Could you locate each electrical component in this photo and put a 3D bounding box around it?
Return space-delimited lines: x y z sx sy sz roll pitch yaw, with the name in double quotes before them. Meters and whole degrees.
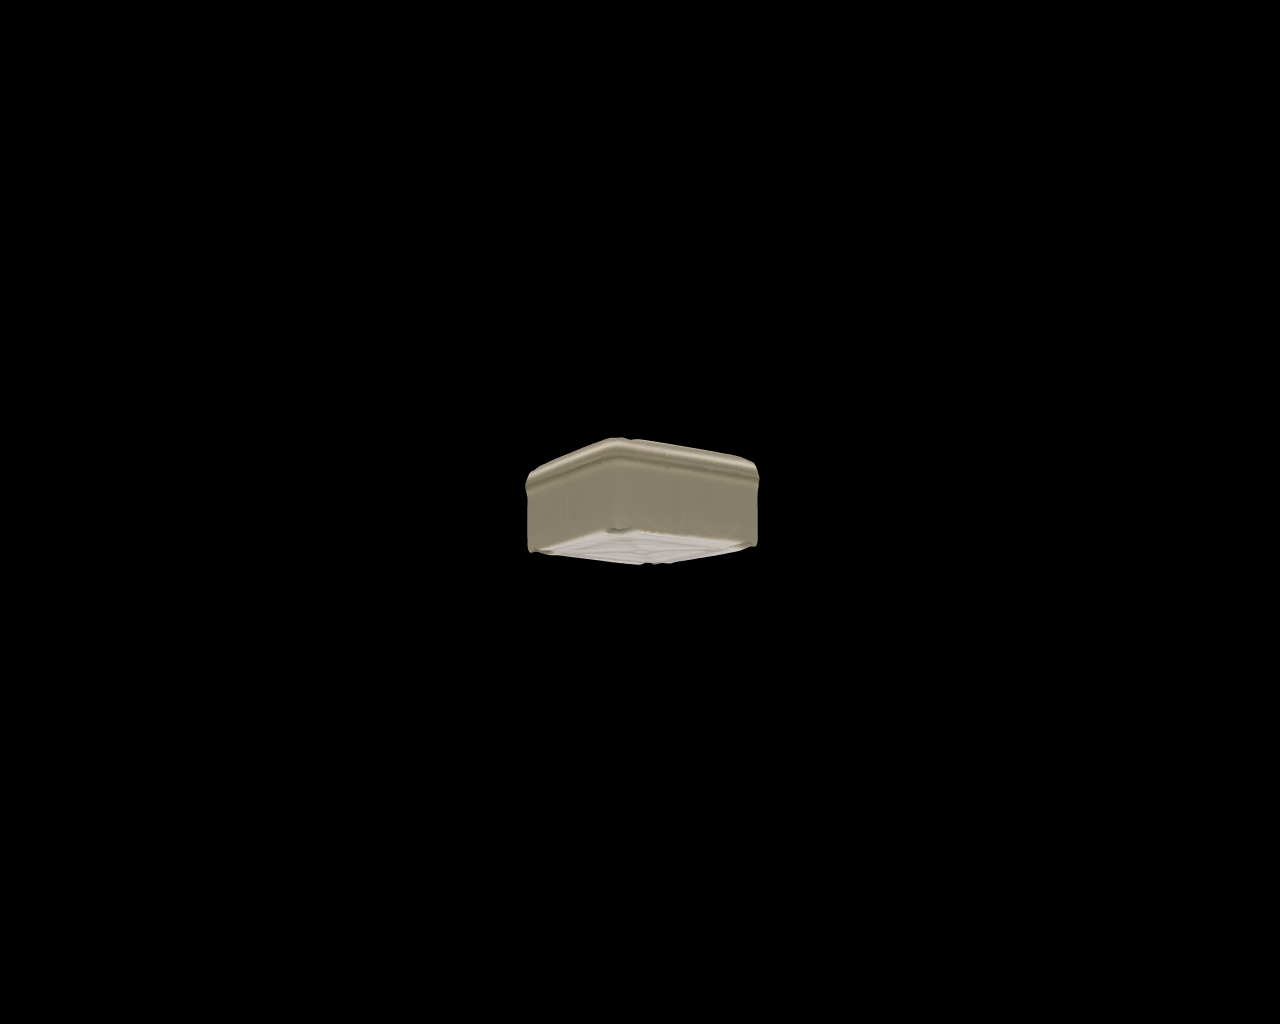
"electrical component" 0.001 -0.003 0.650 0.109 0.056 0.108 8 -14 -35
